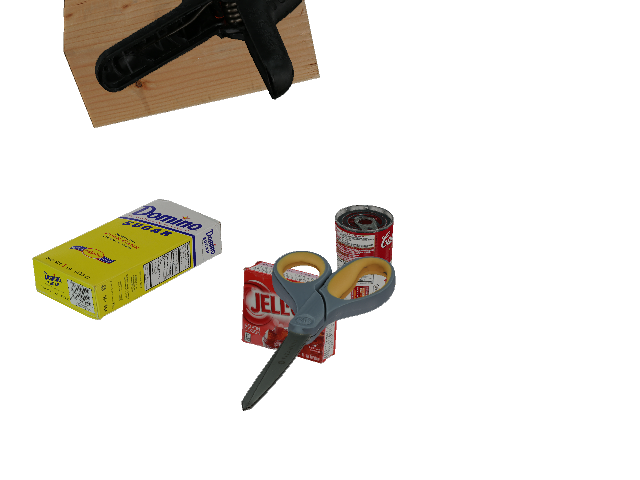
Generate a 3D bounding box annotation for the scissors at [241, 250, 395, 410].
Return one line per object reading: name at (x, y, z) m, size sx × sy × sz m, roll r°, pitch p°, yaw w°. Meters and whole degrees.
scissors at (-0.023, 0.050, 0.711) m, size 0.096 × 0.016 × 0.201 m, roll 18°, pitch 31°, yaw 31°

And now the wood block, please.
wood block at (-0.113, -0.180, 0.944) m, size 0.206 × 0.090 × 0.091 m, roll -12°, pitch -44°, yaw 0°

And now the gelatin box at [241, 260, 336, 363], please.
gelatin box at (-0.029, 0.065, 0.971) m, size 0.089 × 0.073 × 0.030 m, roll 13°, pitch 20°, yaw 27°

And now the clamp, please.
clamp at (-0.047, -0.139, 0.653) m, size 0.120 × 0.039 × 0.171 m, roll 16°, pitch 50°, yaw 19°

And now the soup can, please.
soup can at (0.050, 0.018, 1.252) m, size 0.068 × 0.102 × 0.068 m, roll 0°, pitch 27°, yaw 0°

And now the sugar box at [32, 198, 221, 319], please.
sugar box at (-0.192, 0.014, 1.085) m, size 0.093 × 0.048 × 0.175 m, roll 21°, pitch 37°, yaw 32°
